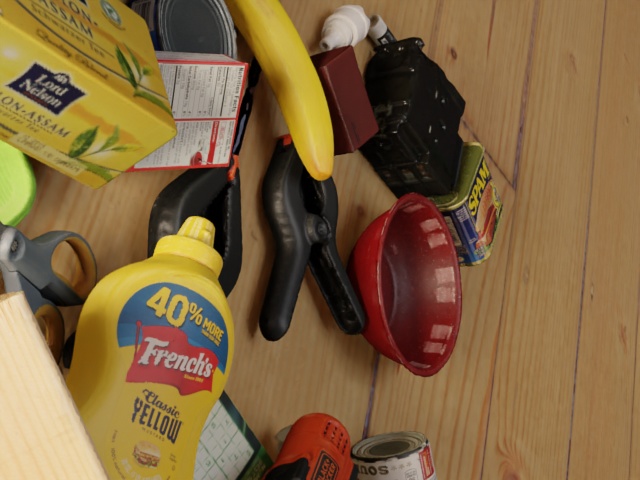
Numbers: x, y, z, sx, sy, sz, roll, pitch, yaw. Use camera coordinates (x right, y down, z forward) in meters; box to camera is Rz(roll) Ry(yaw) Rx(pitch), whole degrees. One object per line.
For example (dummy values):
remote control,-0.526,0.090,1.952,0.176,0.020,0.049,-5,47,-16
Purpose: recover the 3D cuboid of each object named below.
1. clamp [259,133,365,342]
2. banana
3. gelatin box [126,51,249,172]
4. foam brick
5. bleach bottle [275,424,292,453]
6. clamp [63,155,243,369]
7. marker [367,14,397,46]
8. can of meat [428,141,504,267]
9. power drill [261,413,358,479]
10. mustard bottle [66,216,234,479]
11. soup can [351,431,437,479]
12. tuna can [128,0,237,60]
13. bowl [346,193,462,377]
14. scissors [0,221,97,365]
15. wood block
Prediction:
clamp,-0.006,0.001,0.851,0.120,0.039,0.171,20,68,-57
banana,-0.038,-0.139,0.811,0.197,0.037,0.069,58,41,-17
gelatin box,-0.094,-0.084,0.692,0.089,0.030,0.073,-7,117,-42
foam brick,0.006,-0.112,0.879,0.052,0.051,0.078,-43,121,-51
bleach bottle,0.024,0.252,0.827,0.102,0.068,0.251,-33,111,-41
clamp,-0.094,0.027,0.702,0.164,0.036,0.210,46,48,-54
marker,0.077,-0.174,1.034,0.121,0.020,0.020,44,49,-46
can of meat,0.144,-0.035,1.082,0.084,0.058,0.102,62,38,-35
power drill,0.027,0.223,0.688,0.187,0.057,0.184,48,29,-11
mustard bottle,-0.095,0.071,0.598,0.096,0.058,0.191,37,56,-34
soup can,0.068,0.221,0.902,0.068,0.069,0.102,-21,101,-57
tuna can,-0.095,-0.139,0.737,0.086,0.034,0.086,16,71,-56
bowl,0.069,0.041,0.947,0.161,0.055,0.162,15,72,-56
scissors,-0.164,0.022,0.553,0.201,0.016,0.096,41,60,-75
wood block,-0.133,0.135,0.469,0.090,0.090,0.206,-25,96,-21
